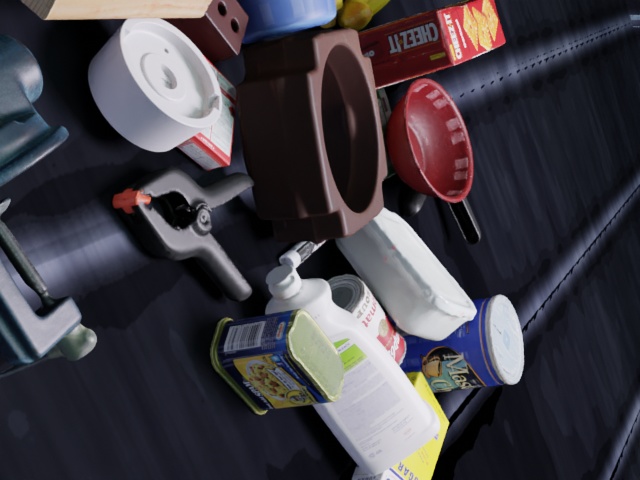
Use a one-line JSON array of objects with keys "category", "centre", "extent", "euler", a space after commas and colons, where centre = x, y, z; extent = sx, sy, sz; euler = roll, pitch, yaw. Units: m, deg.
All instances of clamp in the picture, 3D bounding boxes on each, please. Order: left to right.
[{"category": "clamp", "centre": [-0.110, -0.026, 0.931], "extent": [0.171, 0.039, 0.120], "euler": [35, 49, -52]}, {"category": "clamp", "centre": [0.165, -0.099, 1.451], "extent": [0.164, 0.036, 0.210], "euler": [29, 53, -44]}]

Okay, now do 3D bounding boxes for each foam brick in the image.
[{"category": "foam brick", "centre": [-0.110, -0.207, 0.983], "extent": [0.078, 0.051, 0.053], "euler": [49, 41, -43]}]

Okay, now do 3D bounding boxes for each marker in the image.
[{"category": "marker", "centre": [-0.007, 0.001, 1.126], "extent": [0.120, 0.020, 0.020], "euler": [-41, 116, -54]}]

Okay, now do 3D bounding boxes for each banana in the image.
[{"category": "banana", "centre": [0.052, -0.282, 1.284], "extent": [0.037, 0.070, 0.197], "euler": [51, 29, -10]}]

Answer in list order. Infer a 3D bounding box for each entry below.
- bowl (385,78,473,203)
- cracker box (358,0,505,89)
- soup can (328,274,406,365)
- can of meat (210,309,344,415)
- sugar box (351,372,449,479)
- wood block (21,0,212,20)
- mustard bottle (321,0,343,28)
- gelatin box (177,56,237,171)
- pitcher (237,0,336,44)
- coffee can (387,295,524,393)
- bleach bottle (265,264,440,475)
[{"category": "bowl", "centre": [0.129, -0.118, 1.338], "extent": [0.161, 0.055, 0.162], "euler": [26, 56, -47]}, {"category": "cracker box", "centre": [0.111, -0.231, 1.276], "extent": [0.213, 0.164, 0.072], "euler": [-32, 106, -60]}, {"category": "soup can", "centre": [0.039, 0.093, 1.127], "extent": [0.102, 0.069, 0.068], "euler": [55, 37, -35]}, {"category": "can of meat", "centre": [-0.036, 0.110, 0.966], "extent": [0.102, 0.084, 0.057], "euler": [54, 37, -37]}, {"category": "sugar box", "centre": [0.088, 0.240, 1.174], "extent": [0.093, 0.048, 0.176], "euler": [59, 36, -31]}, {"category": "wood block", "centre": [-0.158, -0.234, 0.832], "extent": [0.091, 0.090, 0.205], "euler": [42, 26, 14]}, {"category": "mustard bottle", "centre": [-0.006, -0.330, 1.187], "extent": [0.096, 0.058, 0.191], "euler": [-39, 130, -41]}, {"category": "gelatin box", "centre": [-0.110, -0.119, 0.975], "extent": [0.073, 0.030, 0.089], "euler": [40, 45, -50]}, {"category": "pitcher", "centre": [-0.063, -0.319, 1.031], "extent": [0.149, 0.145, 0.243], "euler": [-23, 104, -38]}, {"category": "coffee can", "centre": [0.154, 0.125, 1.245], "extent": [0.102, 0.141, 0.103], "euler": [30, 54, -54]}, {"category": "bleach bottle", "centre": [0.024, 0.120, 1.061], "extent": [0.250, 0.102, 0.068], "euler": [59, -7, -30]}]
